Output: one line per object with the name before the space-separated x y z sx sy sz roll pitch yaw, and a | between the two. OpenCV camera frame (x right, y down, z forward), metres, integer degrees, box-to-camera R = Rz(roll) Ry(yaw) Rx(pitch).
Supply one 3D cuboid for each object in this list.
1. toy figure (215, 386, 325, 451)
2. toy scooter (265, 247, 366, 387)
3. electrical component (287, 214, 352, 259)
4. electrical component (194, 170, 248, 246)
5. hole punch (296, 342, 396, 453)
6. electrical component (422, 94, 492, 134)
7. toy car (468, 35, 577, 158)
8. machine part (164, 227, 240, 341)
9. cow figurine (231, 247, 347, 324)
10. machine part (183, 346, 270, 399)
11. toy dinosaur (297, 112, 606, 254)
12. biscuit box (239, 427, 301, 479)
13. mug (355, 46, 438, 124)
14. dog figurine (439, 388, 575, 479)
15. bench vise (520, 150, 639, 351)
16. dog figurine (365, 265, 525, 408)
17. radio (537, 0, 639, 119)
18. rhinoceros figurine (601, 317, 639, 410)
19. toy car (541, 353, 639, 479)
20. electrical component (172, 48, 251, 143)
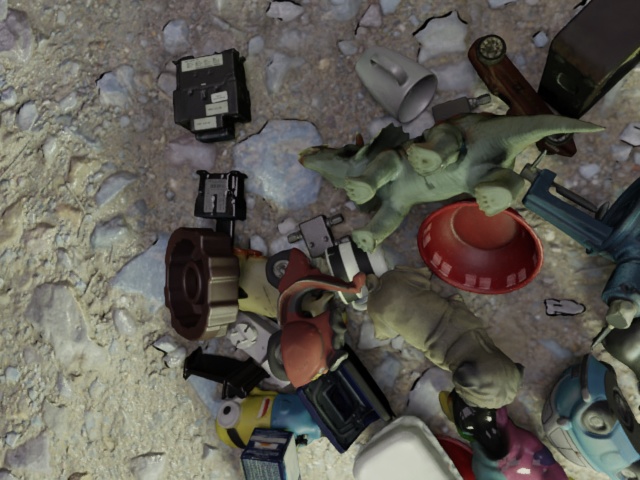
toy figure | -0.069 0.270 0.798 0.180 0.082 0.089 -1 101 10
toy scooter | -0.002 0.097 0.702 0.135 0.075 0.184 -7 79 19
electrical component | -0.002 -0.002 0.819 0.094 0.021 0.063 -21 83 13
electrical component | -0.158 -0.050 0.850 0.075 0.047 0.119 6 88 16
hole punch | 0.037 0.218 0.751 0.092 0.115 0.142 -40 82 5
electrical component | 0.195 -0.162 0.760 0.102 0.045 0.078 -9 87 14
toy car | 0.268 -0.187 0.720 0.053 0.089 0.202 -36 81 11
machine part | -0.178 0.064 0.804 0.179 0.056 0.179 0 89 53
cow figurine | -0.052 0.092 0.797 0.195 0.085 0.127 17 94 18
machine part | -0.151 0.204 0.829 0.139 0.084 0.039 9 117 28
toy dinosaur | 0.147 -0.097 0.655 0.405 0.192 0.131 -10 121 41
biscuit box | -0.060 0.362 0.761 0.063 0.059 0.202 1 115 15
mug | 0.097 -0.230 0.763 0.107 0.109 0.081 44 104 25
dog figurine | 0.247 0.280 0.708 0.108 0.191 0.219 -37 45 14
bench vise | 0.344 -0.009 0.656 0.241 0.128 0.223 35 72 12
dog figurine | 0.144 0.115 0.667 0.172 0.191 0.121 20 100 -15
radio | 0.335 -0.223 0.632 0.131 0.229 0.073 -46 76 12
rhinoceros figurine | 0.440 0.173 0.669 0.112 0.073 0.190 -41 78 9
toy car | 0.342 0.233 0.686 0.103 0.109 0.161 -25 100 37
electrical component | -0.173 -0.224 0.855 0.115 0.058 0.134 -3 88 16
